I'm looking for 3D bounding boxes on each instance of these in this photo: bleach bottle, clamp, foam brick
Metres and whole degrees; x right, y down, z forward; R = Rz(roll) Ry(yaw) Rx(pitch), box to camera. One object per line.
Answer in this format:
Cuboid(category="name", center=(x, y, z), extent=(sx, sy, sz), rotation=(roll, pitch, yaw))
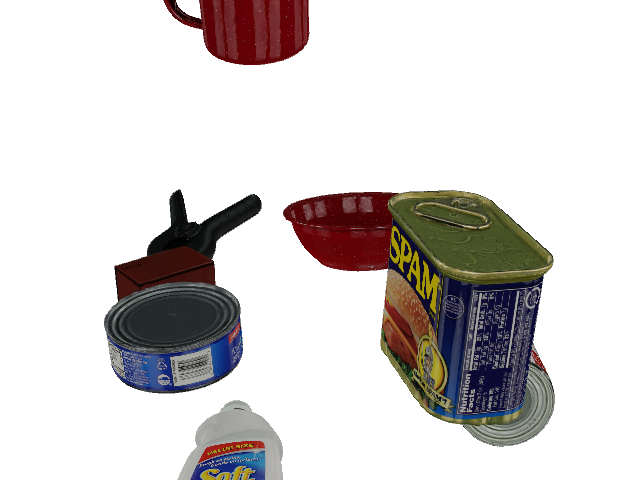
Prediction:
Cuboid(category="bleach bottle", center=(-0.080, 0.210, 0.859), extent=(0.102, 0.068, 0.251), rotation=(-2, 25, -1))
Cuboid(category="clamp", center=(-0.140, -0.006, 1.239), extent=(0.120, 0.039, 0.171), rotation=(-6, 38, 20))
Cuboid(category="foam brick", center=(-0.142, 0.044, 0.978), extent=(0.078, 0.051, 0.053), rotation=(-17, 27, -32))

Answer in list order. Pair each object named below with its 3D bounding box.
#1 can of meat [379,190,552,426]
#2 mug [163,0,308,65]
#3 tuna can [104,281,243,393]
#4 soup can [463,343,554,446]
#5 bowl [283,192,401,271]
Cuboid(category="can of meat", center=(0.068, 0.032, 0.532), extent=(0.057, 0.084, 0.102), rotation=(-3, 24, -15))
Cuboid(category="mug", center=(-0.062, -0.184, 0.800), extent=(0.117, 0.081, 0.093), rotation=(1, 36, 5))
Cuboid(category="tuna can", center=(-0.092, 0.061, 0.677), extent=(0.086, 0.034, 0.086), rotation=(-3, 26, 1))
Cuboid(category="soup can", center=(0.123, 0.091, 0.754), extent=(0.068, 0.068, 0.102), rotation=(0, 20, -1))
Cuboid(category="bowl", center=(0.044, -0.007, 1.085), extent=(0.162, 0.055, 0.162), rotation=(-2, 14, 0))
